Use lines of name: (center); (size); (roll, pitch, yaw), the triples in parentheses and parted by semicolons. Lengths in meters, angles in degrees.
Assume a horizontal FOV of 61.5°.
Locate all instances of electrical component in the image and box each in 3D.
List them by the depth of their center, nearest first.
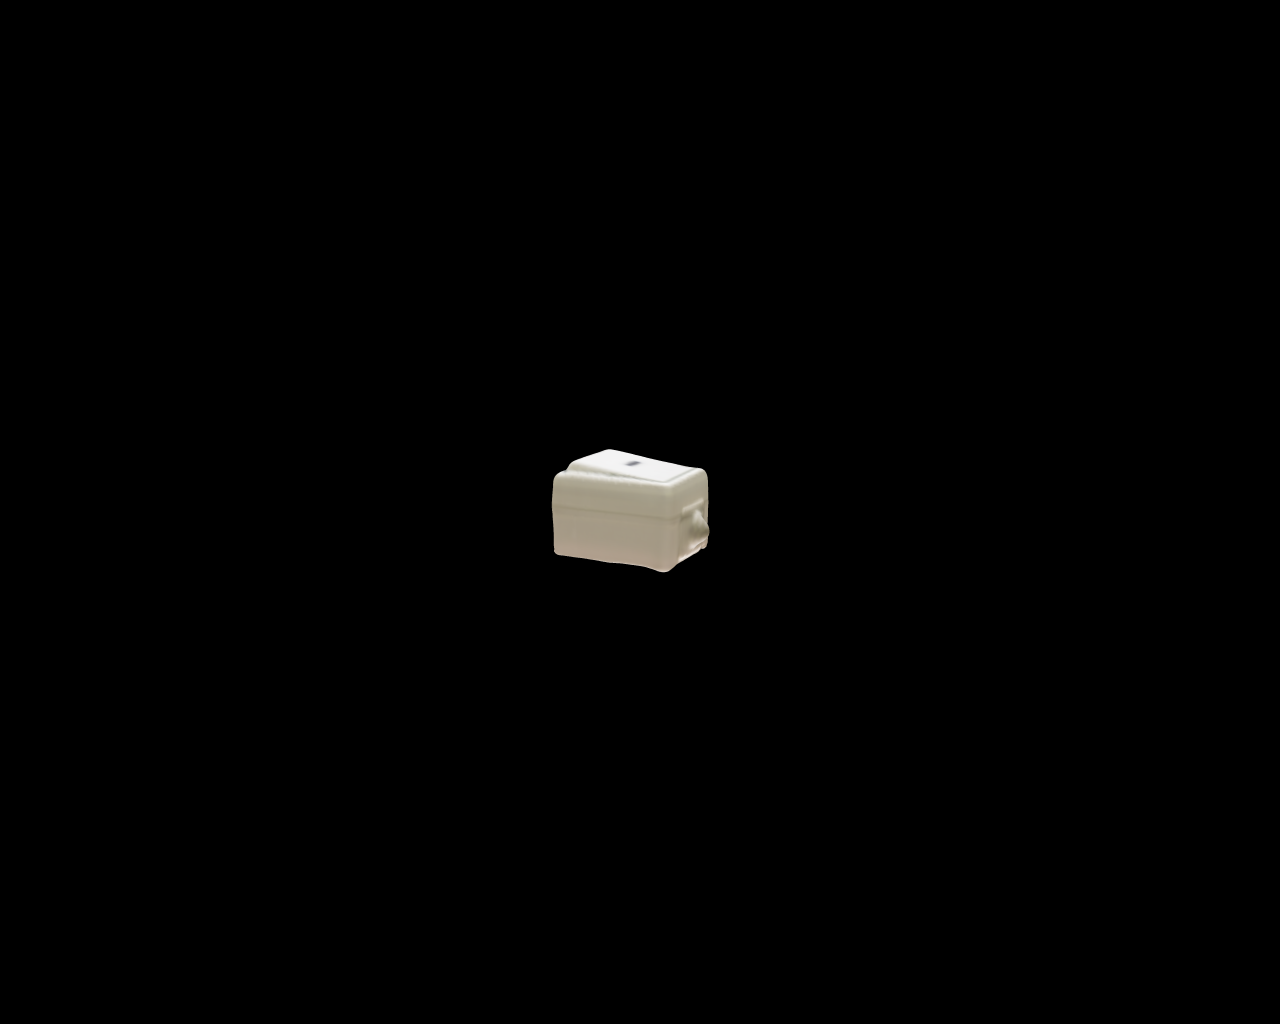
electrical component: (0.001, -0.003, 0.650); (0.096, 0.061, 0.062); (7, 16, 26)
